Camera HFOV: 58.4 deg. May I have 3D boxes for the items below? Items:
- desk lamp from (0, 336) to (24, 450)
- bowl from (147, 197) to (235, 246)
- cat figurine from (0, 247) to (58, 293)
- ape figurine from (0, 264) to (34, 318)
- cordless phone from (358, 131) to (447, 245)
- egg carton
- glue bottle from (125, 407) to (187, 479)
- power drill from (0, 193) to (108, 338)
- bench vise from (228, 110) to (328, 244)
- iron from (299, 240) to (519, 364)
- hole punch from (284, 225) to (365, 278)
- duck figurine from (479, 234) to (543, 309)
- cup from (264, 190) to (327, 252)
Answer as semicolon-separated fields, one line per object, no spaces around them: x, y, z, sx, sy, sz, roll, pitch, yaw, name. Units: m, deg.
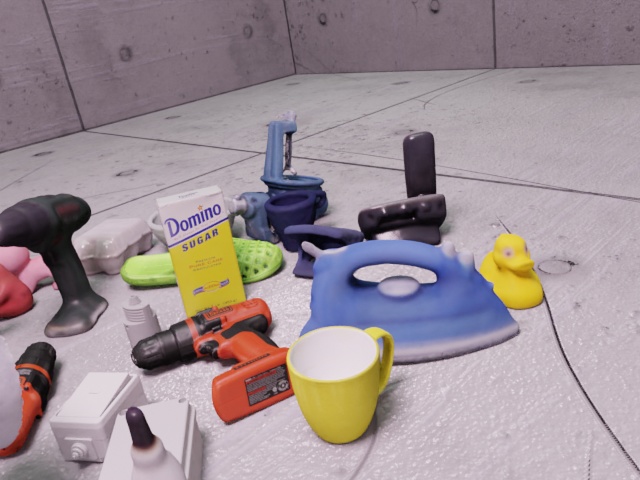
-0.326;0.188;0.442;0.117;0.214;0.204;6;27;32;desk lamp
-0.234;-0.022;1.081;0.167;0.075;0.167;-8;23;4;bowl
-0.514;0.035;0.999;0.128;0.118;0.067;-15;24;-14;cat figurine
-0.515;0.079;0.928;0.076;0.092;0.078;-8;23;3;ape figurine
0.130;-0.083;0.942;0.147;0.185;0.094;-12;23;-5;cordless phone
-0.387;0.008;1.076;0.107;0.069;0.150;-2;24;17;egg carton
-0.109;0.189;0.408;0.037;0.173;0.078;-18;24;-20;glue bottle
-0.390;0.031;0.843;0.075;0.209;0.229;-8;23;3;power drill
-0.073;-0.115;1.050;0.121;0.220;0.208;4;26;30;bench vise
0.101;0.057;0.679;0.258;0.142;0.118;-5;23;10;iron
0.008;0.003;0.908;0.108;0.091;0.101;4;26;28;hole punch
0.249;0.032;0.755;0.077;0.086;0.104;-13;23;-9;duck figurine
-0.035;-0.034;1.007;0.118;0.095;0.091;-22;26;-28;cup
